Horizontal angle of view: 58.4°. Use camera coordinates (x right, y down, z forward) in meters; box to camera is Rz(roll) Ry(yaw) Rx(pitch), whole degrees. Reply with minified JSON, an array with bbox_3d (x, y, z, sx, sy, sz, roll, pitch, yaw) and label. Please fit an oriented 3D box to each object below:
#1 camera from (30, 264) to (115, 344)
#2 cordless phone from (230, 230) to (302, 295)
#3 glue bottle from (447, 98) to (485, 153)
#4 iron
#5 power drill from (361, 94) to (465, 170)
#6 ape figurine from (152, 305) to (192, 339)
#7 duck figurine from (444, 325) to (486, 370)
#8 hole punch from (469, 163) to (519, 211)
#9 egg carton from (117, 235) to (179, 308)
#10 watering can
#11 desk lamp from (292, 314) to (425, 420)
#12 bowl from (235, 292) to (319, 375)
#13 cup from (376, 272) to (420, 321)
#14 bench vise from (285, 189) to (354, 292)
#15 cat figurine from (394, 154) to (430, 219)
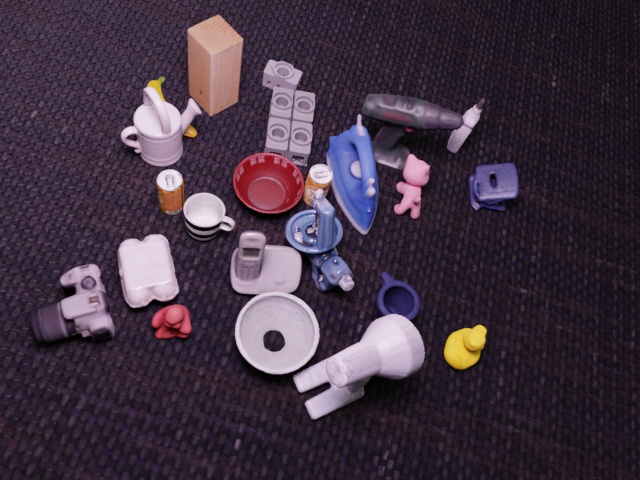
[{"bbox_3d":[-0.470,0.128,1.077,0.137,0.100,0.143,-16,68,-19],"label":"camera"},{"bbox_3d":[-0.105,0.039,1.156,0.148,0.185,0.094,-1,64,-13],"label":"cordless phone"},{"bbox_3d":[0.373,-0.296,1.439,0.037,0.173,0.078,26,61,2],"label":"glue bottle"},{"bbox_3d":[0.096,-0.155,1.324,0.119,0.141,0.258,-5,65,-15],"label":"iron"},{"bbox_3d":[0.200,-0.261,1.363,0.229,0.208,0.075,17,61,-3],"label":"power drill"},{"bbox_3d":[-0.283,0.155,1.111,0.077,0.092,0.076,35,62,6],"label":"ape figurine"},{"bbox_3d":[0.315,0.223,1.215,0.077,0.086,0.105,41,63,9],"label":"duck figurine"},{"bbox_3d":[0.428,-0.134,1.417,0.101,0.091,0.108,7,62,-9],"label":"hole punch"},{"bbox_3d":[-0.349,0.062,1.156,0.107,0.069,0.150,-12,67,-18],"label":"egg carton"},{"bbox_3d":[-0.346,-0.258,1.247,0.101,0.194,0.173,37,62,8],"label":"watering can"},{"bbox_3d":[0.072,0.241,1.078,0.204,0.213,0.118,-22,70,-21],"label":"desk lamp"},{"bbox_3d":[-0.088,0.193,1.145,0.167,0.074,0.167,5,63,-10],"label":"bowl"},{"bbox_3d":[0.148,0.133,1.217,0.092,0.095,0.117,-18,69,-20],"label":"cup"},{"bbox_3d":[0.019,-0.003,1.185,0.207,0.219,0.122,40,62,9],"label":"bench vise"},{"bbox_3d":[0.225,-0.133,1.356,0.067,0.117,0.128,9,62,-8],"label":"cat figurine"}]
